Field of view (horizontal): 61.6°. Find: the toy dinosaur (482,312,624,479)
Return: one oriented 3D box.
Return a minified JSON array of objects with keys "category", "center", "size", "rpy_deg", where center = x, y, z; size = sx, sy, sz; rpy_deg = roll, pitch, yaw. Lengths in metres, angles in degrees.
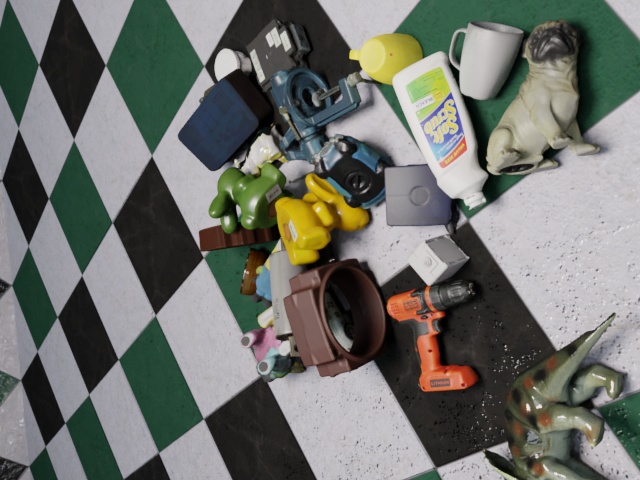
[{"category":"toy dinosaur","center":[0.349,0.287,0.838],"size":[0.192,0.131,0.404],"rpy_deg":[10,99,41]}]

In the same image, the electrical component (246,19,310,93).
[{"category":"electrical component","center":[-0.082,-0.387,1.123],"size":[0.134,0.058,0.115],"rpy_deg":[-23,85,42]}]

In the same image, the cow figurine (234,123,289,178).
[{"category":"cow figurine","center":[-0.142,-0.185,1.212],"size":[0.167,0.068,0.098],"rpy_deg":[-36,69,37]}]

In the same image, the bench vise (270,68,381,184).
[{"category":"bench vise","center":[-0.001,-0.243,1.041],"size":[0.241,0.129,0.223],"rpy_deg":[-17,90,47]}]

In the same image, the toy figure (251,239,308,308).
[{"category":"toy figure","center":[-0.087,0.059,1.179],"size":[0.180,0.082,0.089],"rpy_deg":[-60,25,17]}]

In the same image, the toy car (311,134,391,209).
[{"category":"toy car","center":[0.061,-0.140,1.006],"size":[0.109,0.161,0.103],"rpy_deg":[-44,27,27]}]

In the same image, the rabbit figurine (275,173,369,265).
[{"category":"rabbit figurine","center":[0.007,-0.043,1.051],"size":[0.121,0.173,0.162],"rpy_deg":[100,150,-53]}]

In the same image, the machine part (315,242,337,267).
[{"category":"machine part","center":[-0.002,-0.003,1.121],"size":[0.039,0.084,0.138],"rpy_deg":[-156,51,-80]}]

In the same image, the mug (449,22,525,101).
[{"category":"mug","center":[0.247,-0.277,0.832],"size":[0.110,0.081,0.107],"rpy_deg":[27,125,31]}]

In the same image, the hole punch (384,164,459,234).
[{"category":"hole punch","center":[0.174,-0.079,0.936],"size":[0.116,0.092,0.142],"rpy_deg":[2,96,38]}]

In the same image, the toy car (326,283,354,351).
[{"category":"toy car","center":[0.012,0.162,1.153],"size":[0.073,0.056,0.202],"rpy_deg":[-44,69,39]}]

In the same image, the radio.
[{"category":"radio","center":[-0.219,-0.267,1.235],"size":[0.131,0.073,0.229],"rpy_deg":[47,133,-8]}]

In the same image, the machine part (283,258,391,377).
[{"category":"machine part","center":[0.039,0.144,1.025],"size":[0.087,0.201,0.201],"rpy_deg":[-25,82,40]}]

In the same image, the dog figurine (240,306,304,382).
[{"category":"dog figurine","center":[-0.076,0.233,1.186],"size":[0.191,0.219,0.109],"rpy_deg":[-45,66,-3]}]

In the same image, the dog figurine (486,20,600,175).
[{"category":"dog figurine","center":[0.308,-0.204,0.792],"size":[0.172,0.121,0.190],"rpy_deg":[-15,74,40]}]

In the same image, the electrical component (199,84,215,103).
[{"category":"electrical component","center":[-0.257,-0.330,1.307],"size":[0.102,0.045,0.078],"rpy_deg":[-23,55,40]}]

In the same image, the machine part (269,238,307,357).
[{"category":"machine part","center":[-0.059,0.109,1.062],"size":[0.079,0.079,0.243],"rpy_deg":[-26,61,42]}]

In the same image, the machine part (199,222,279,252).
[{"category":"machine part","center":[-0.187,-0.012,1.225],"size":[0.179,0.179,0.056],"rpy_deg":[-11,89,43]}]

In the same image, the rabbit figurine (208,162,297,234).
[{"category":"rabbit figurine","center":[-0.155,-0.086,1.122],"size":[0.170,0.121,0.159],"rpy_deg":[29,75,37]}]
